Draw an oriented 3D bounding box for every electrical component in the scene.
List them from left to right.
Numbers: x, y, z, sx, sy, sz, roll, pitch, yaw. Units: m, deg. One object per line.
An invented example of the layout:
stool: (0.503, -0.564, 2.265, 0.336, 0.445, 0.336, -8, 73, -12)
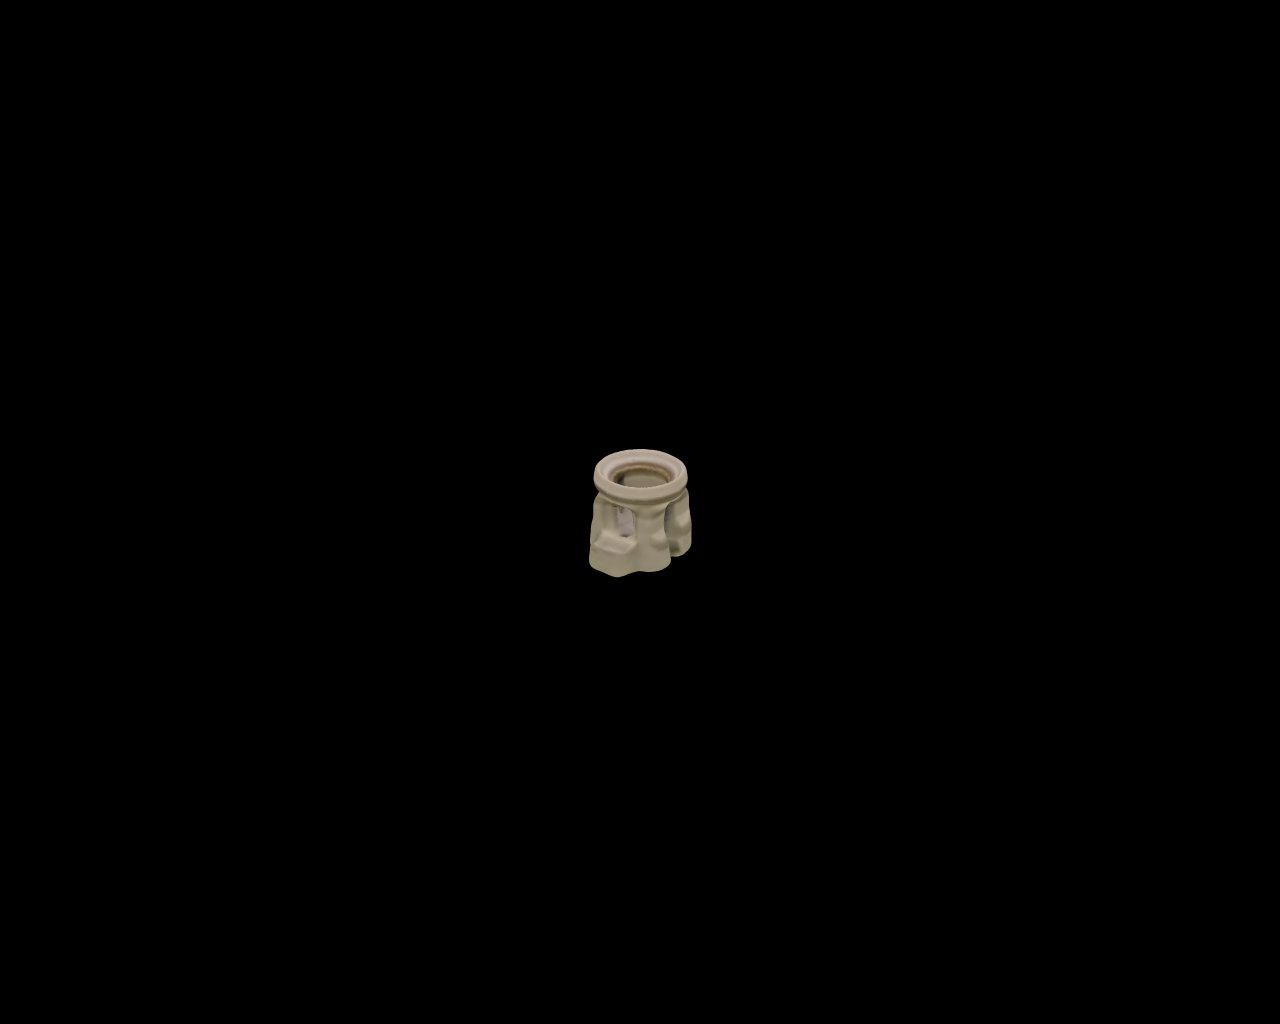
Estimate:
electrical component: (0.001, -0.003, 0.650, 0.058, 0.056, 0.078, 20, 35, 31)
